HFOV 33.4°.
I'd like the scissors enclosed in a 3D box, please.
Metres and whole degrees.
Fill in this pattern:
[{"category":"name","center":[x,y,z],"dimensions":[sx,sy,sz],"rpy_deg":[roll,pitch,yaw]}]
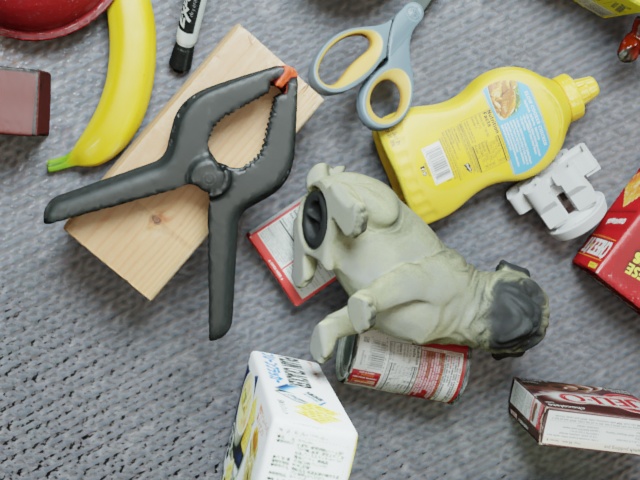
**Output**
[{"category":"scissors","center":[0.080,-0.164,0.876],"dimensions":[0.201,0.016,0.096],"rpy_deg":[-35,96,-20]}]

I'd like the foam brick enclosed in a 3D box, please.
[{"category":"foam brick","center":[-0.242,-0.109,0.837],"dimensions":[0.051,0.078,0.053],"rpy_deg":[3,95,-8]}]

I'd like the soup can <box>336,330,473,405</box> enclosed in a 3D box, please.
[{"category":"soup can","center":[0.071,0.098,0.911],"dimensions":[0.102,0.068,0.068],"rpy_deg":[12,96,-9]}]

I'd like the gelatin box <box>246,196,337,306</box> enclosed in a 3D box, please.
[{"category":"gelatin box","center":[-0.006,0.001,0.907],"dimensions":[0.089,0.030,0.073],"rpy_deg":[-35,100,-3]}]

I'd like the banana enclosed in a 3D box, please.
[{"category":"banana","center":[-0.167,-0.142,0.863],"dimensions":[0.069,0.037,0.198],"rpy_deg":[14,95,-9]}]

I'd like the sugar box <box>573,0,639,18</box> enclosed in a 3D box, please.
[{"category":"sugar box","center":[0.274,-0.274,0.877],"dimensions":[0.048,0.093,0.176],"rpy_deg":[26,94,-13]}]

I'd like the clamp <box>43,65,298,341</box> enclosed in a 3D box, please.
[{"category":"clamp","center":[-0.078,-0.038,0.798],"dimensions":[0.164,0.036,0.210],"rpy_deg":[44,93,-12]}]

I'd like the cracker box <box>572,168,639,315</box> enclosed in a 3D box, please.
[{"category":"cracker box","center":[0.352,-0.015,0.933],"dimensions":[0.164,0.072,0.214],"rpy_deg":[36,92,-10]}]

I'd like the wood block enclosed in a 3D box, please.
[{"category":"wood block","center":[-0.102,-0.064,0.856],"dimensions":[0.090,0.090,0.206],"rpy_deg":[41,90,-12]}]

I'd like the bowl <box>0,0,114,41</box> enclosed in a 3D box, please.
[{"category":"bowl","center":[-0.227,-0.237,0.818],"dimensions":[0.162,0.055,0.162],"rpy_deg":[0,92,4]}]

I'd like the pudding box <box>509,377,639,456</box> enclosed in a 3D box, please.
[{"category":"pudding box","center":[0.231,0.153,0.928],"dimensions":[0.113,0.090,0.039],"rpy_deg":[6,97,-8]}]

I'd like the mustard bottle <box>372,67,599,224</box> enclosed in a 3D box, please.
[{"category":"mustard bottle","center":[0.147,-0.092,0.901],"dimensions":[0.191,0.058,0.096],"rpy_deg":[-24,102,-4]}]

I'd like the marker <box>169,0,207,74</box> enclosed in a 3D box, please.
[{"category":"marker","center":[-0.100,-0.184,0.847],"dimensions":[0.020,0.020,0.121],"rpy_deg":[14,129,-9]}]
